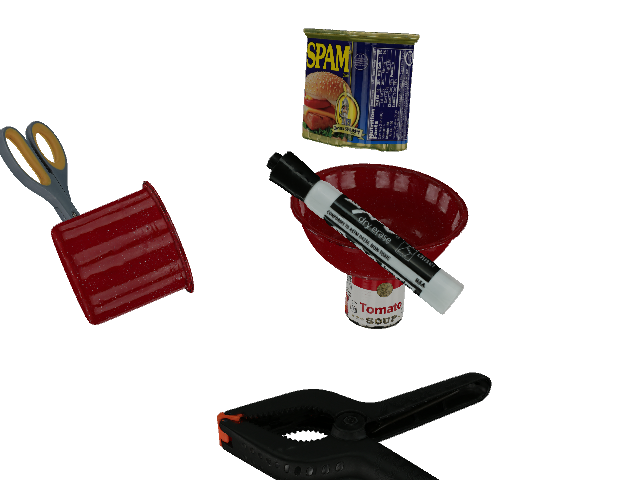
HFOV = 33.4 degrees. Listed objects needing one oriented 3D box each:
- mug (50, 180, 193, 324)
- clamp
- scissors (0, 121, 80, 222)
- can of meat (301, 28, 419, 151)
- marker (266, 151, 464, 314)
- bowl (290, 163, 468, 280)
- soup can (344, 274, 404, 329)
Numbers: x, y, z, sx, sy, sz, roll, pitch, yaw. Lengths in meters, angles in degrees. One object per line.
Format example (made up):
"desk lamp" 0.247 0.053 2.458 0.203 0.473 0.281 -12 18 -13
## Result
"mug" -0.156 0.010 0.818 0.081 0.093 0.117 -23 20 -15
"clamp" 0.030 0.142 0.793 0.210 0.036 0.164 6 29 15
"scissors" -0.249 -0.039 1.067 0.016 0.201 0.096 -26 27 22
"can of meat" 0.026 -0.113 0.794 0.057 0.084 0.102 -3 13 -27
"marker" 0.021 -0.006 0.552 0.121 0.020 0.020 38 8 10
"bowl" 0.052 -0.010 0.977 0.162 0.055 0.162 3 31 -2
"soup can" 0.062 0.039 1.194 0.068 0.102 0.068 2 27 -1
